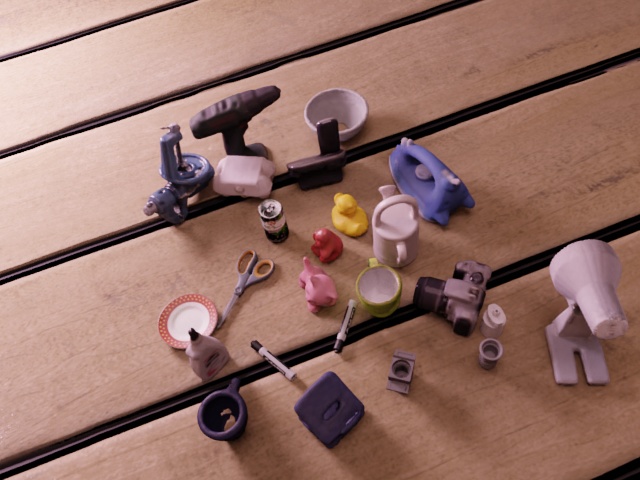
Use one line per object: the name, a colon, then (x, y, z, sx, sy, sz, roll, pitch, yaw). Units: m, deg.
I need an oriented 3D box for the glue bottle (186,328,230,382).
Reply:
glue bottle: (-0.227, 0.212, 1.109, 0.037, 0.173, 0.078, 30, 65, 24)

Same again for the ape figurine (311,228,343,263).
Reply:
ape figurine: (0.012, 0.005, 1.266, 0.076, 0.092, 0.078, 0, 57, 7)

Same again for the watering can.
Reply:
watering can: (0.157, -0.038, 1.214, 0.101, 0.194, 0.172, -28, 58, -11)

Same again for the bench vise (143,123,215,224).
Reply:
bench vise: (-0.333, -0.150, 1.332, 0.121, 0.220, 0.207, 9, 58, 13)

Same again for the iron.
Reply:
iron: (0.239, -0.160, 1.316, 0.119, 0.142, 0.257, -32, 59, -14)

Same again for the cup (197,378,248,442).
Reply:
cup: (-0.169, 0.326, 1.075, 0.091, 0.095, 0.118, 11, 59, 14)

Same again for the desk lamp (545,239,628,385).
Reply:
desk lamp: (0.490, 0.134, 1.049, 0.118, 0.214, 0.203, -3, 57, 5)

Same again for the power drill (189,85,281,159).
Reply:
power drill: (-0.192, -0.272, 1.402, 0.229, 0.209, 0.075, -17, 56, -4)

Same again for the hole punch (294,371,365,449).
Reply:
hole punch: (0.020, 0.314, 1.062, 0.100, 0.091, 0.109, 37, 68, 27)

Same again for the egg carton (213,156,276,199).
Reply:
egg carton: (-0.185, -0.152, 1.406, 0.150, 0.069, 0.107, 3, 57, 9)

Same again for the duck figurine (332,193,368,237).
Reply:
duck figurine: (0.066, -0.064, 1.308, 0.077, 0.086, 0.104, -32, 59, -14)

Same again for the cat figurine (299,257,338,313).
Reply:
cat figurine: (-0.006, 0.092, 1.195, 0.067, 0.118, 0.127, -22, 57, -7)

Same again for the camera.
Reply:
camera: (0.266, 0.102, 1.165, 0.136, 0.101, 0.143, 15, 60, 16)

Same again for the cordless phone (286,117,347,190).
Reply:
cordless phone: (-0.013, -0.216, 1.357, 0.147, 0.185, 0.094, -18, 56, -5)

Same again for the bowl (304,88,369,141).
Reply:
bowl: (0.045, -0.310, 1.478, 0.167, 0.075, 0.167, -3, 57, 5)
